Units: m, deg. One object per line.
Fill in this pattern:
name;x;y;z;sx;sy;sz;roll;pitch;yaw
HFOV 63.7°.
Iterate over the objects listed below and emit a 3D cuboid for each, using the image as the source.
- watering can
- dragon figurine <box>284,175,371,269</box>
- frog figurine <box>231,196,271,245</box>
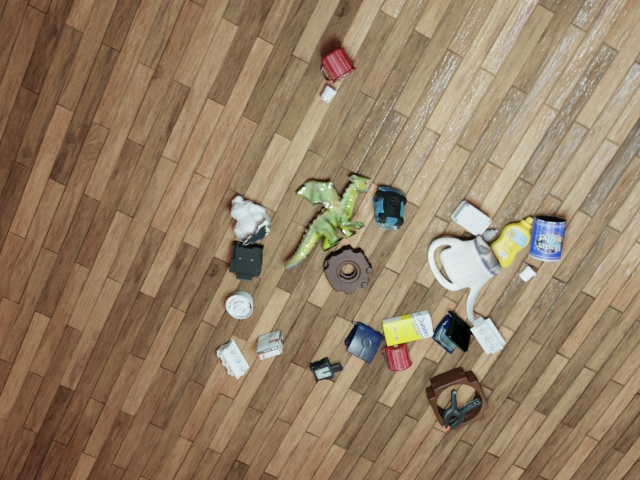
watering can;0.527;0.122;1.805;0.222;0.106;0.345;-27;105;30
dragon figurine;0.005;-0.090;1.780;0.409;0.122;0.243;-28;86;5
frog figurine;-0.251;-0.071;1.781;0.161;0.123;0.135;49;113;24
